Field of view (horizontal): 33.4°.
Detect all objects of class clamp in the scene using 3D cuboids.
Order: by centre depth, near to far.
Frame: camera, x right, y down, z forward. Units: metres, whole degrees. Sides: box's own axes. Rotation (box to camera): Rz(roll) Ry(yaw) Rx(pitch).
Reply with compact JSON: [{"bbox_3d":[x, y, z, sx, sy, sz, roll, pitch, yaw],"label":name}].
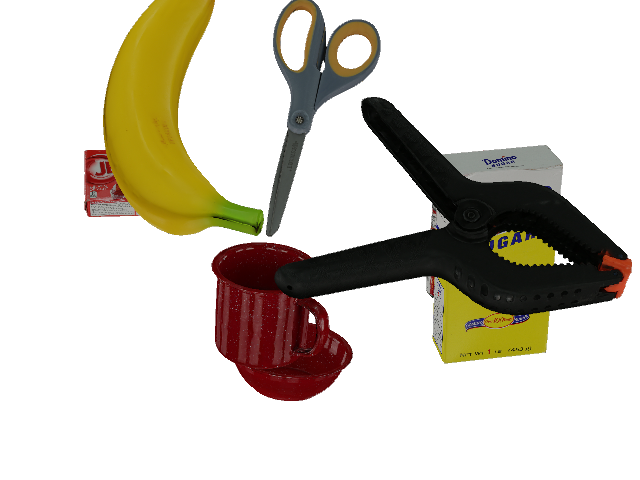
[{"bbox_3d":[0.085,0.001,0.670,0.210,0.164,0.036,24,-30,17],"label":"clamp"}]

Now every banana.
[{"bbox_3d":[-0.077,-0.069,0.548,0.069,0.198,0.037,-4,-40,-12],"label":"banana"}]

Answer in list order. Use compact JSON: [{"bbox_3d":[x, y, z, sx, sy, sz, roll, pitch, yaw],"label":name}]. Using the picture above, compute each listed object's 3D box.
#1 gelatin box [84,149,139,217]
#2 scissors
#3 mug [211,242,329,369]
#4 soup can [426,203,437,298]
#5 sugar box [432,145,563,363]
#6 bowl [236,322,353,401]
[{"bbox_3d":[-0.198,-0.061,1.100,0.089,0.073,0.030,-2,-41,-10],"label":"gelatin box"},{"bbox_3d":[0.003,-0.100,0.843,0.096,0.202,0.016,-1,-17,-3],"label":"scissors"},{"bbox_3d":[-0.040,0.062,0.926,0.117,0.081,0.093,22,30,30],"label":"mug"},{"bbox_3d":[0.152,0.012,1.169,0.068,0.102,0.068,2,16,-1],"label":"soup can"},{"bbox_3d":[0.142,0.013,0.871,0.093,0.176,0.048,-6,31,-7],"label":"sugar box"},{"bbox_3d":[-0.041,0.159,1.361,0.162,0.055,0.162,5,21,-2],"label":"bowl"}]
